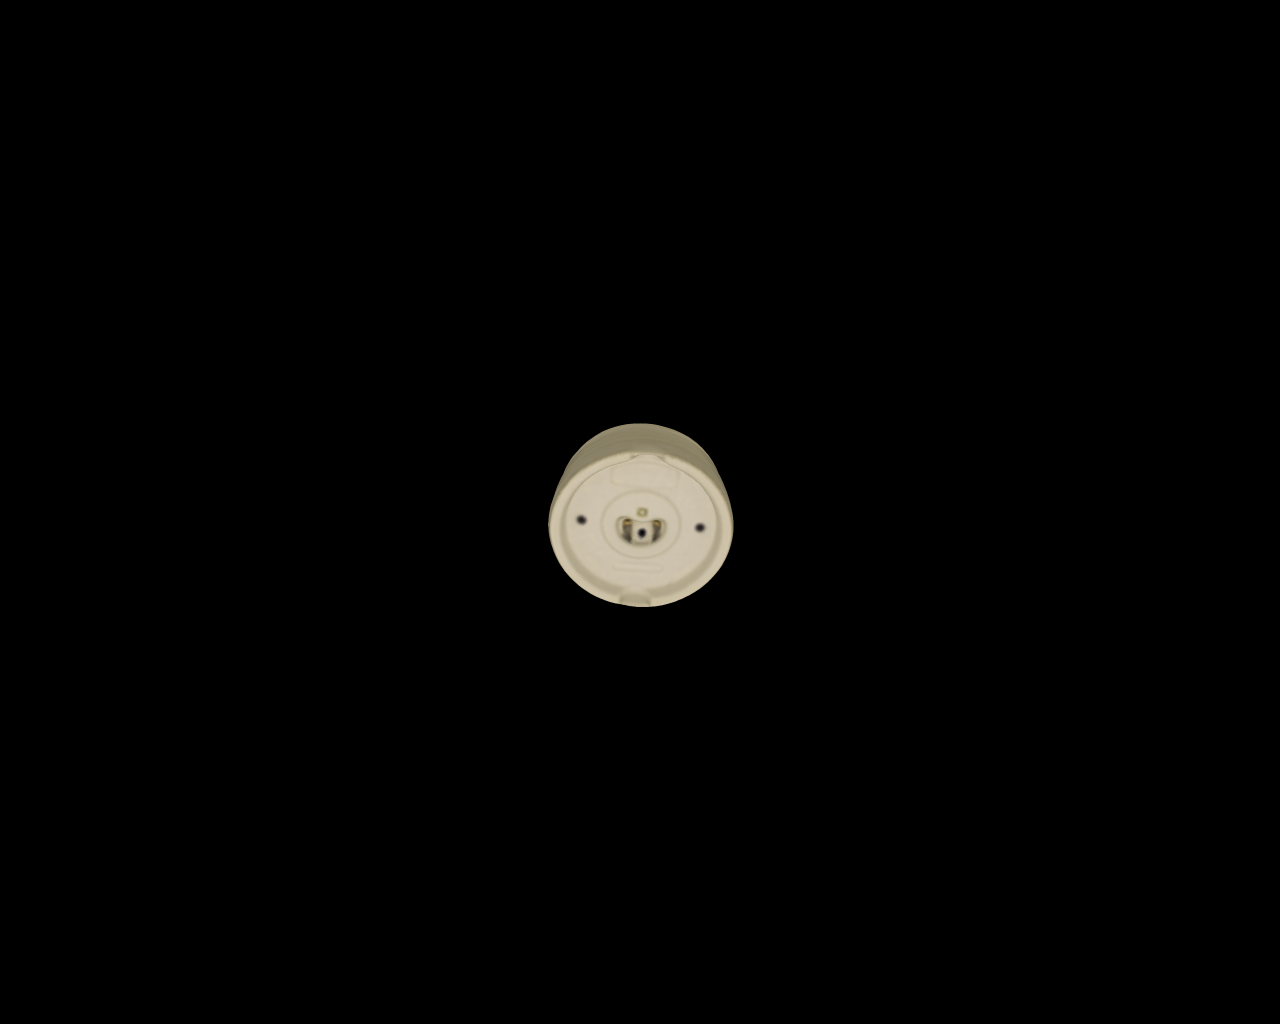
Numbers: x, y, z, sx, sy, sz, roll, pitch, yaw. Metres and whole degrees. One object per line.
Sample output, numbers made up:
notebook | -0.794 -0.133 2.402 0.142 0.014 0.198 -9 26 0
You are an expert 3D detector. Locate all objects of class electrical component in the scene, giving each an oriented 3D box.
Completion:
electrical component | 0.001 -0.003 0.650 0.108 0.108 0.060 0 30 0
